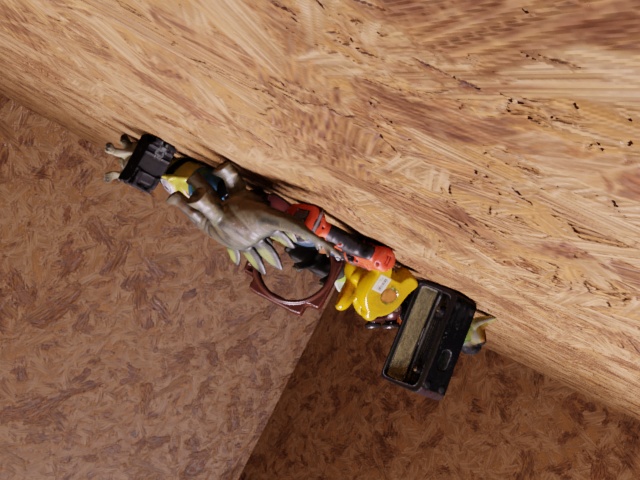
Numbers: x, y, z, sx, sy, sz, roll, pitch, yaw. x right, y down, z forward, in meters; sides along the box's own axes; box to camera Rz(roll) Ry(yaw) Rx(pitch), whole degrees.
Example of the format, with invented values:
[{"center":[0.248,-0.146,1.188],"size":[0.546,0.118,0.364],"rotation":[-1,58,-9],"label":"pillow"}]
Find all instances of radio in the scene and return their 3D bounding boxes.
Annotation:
[{"center":[0.228,0.208,1.123],"size":[0.073,0.229,0.131],"rotation":[25,173,-29],"label":"radio"}]

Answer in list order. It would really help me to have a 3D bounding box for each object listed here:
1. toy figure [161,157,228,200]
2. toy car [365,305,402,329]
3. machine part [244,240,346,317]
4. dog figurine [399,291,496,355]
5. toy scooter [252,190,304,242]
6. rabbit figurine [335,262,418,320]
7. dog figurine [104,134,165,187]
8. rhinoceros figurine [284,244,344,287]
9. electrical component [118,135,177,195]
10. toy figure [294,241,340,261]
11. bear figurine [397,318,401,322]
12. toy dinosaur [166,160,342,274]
[{"center":[-0.258,-0.123,1.146],"size":[0.180,0.089,0.082],"rotation":[14,139,28],"label":"toy figure"},{"center":[0.144,0.162,1.250],"size":[0.053,0.089,0.202],"rotation":[-4,170,-11],"label":"toy car"},{"center":[-0.057,0.058,1.238],"size":[0.201,0.201,0.087],"rotation":[27,172,6],"label":"machine part"},{"center":[0.291,0.175,1.251],"size":[0.219,0.191,0.108],"rotation":[-8,165,6],"label":"dog figurine"},{"center":[-0.112,-0.058,1.061],"size":[0.184,0.075,0.135],"rotation":[23,171,27],"label":"toy scooter"},{"center":[0.106,0.089,1.152],"size":[0.122,0.162,0.173],"rotation":[16,-160,-30],"label":"rabbit figurine"},{"center":[-0.423,-0.188,1.361],"size":[0.191,0.121,0.172],"rotation":[10,-152,5],"label":"dog figurine"},{"center":[-0.018,0.035,1.325],"size":[0.190,0.112,0.073],"rotation":[39,170,10],"label":"rhinoceros figurine"},{"center":[-0.369,-0.161,1.137],"size":[0.058,0.115,0.134],"rotation":[33,172,-33],"label":"electrical component"},{"center":[-0.003,-0.003,1.169],"size":[0.154,0.057,0.064],"rotation":[23,-178,-6],"label":"toy figure"},{"center":[0.229,0.157,1.414],"size":[0.132,0.120,0.196],"rotation":[-12,-145,-10],"label":"bear figurine"},{"center":[-0.134,-0.035,0.931],"size":[0.198,0.105,0.472],"rotation":[48,162,-25],"label":"toy dinosaur"}]
